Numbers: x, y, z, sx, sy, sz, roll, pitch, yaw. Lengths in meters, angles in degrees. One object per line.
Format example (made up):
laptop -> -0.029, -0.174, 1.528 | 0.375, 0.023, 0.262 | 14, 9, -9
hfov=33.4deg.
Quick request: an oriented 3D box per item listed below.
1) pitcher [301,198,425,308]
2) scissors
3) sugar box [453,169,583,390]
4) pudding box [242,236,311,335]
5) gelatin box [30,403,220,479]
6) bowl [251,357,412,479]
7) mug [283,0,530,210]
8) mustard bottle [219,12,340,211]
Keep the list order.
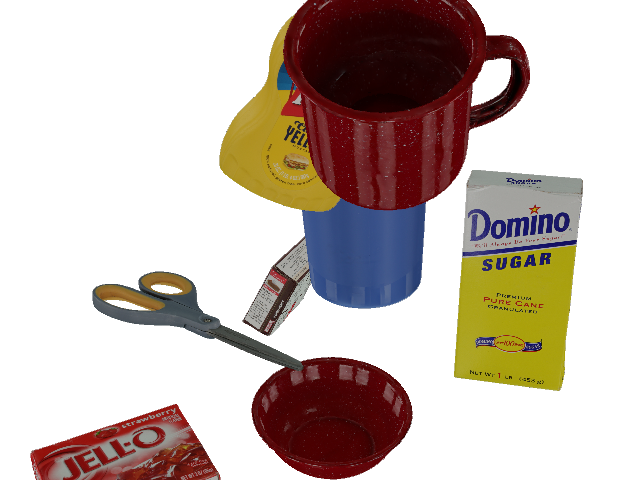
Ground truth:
pitcher -> 0.041, -0.069, 0.996 | 0.149, 0.243, 0.145 | -20, 31, -32
scissors -> -0.091, 0.062, 0.881 | 0.202, 0.016, 0.096 | 13, 23, 17
sugar box -> 0.163, 0.033, 0.886 | 0.093, 0.176, 0.048 | 5, 23, 13
pudding box -> -0.037, 0.050, 1.249 | 0.039, 0.090, 0.113 | 32, 30, 6
gelatin box -> -0.107, 0.131, 0.586 | 0.089, 0.030, 0.073 | -15, 29, -20
bowl -> 0.012, 0.190, 1.082 | 0.162, 0.055, 0.162 | -1, 33, 0
mug -> 0.044, -0.071, 0.520 | 0.117, 0.093, 0.081 | -12, -33, -3
mustard bottle -> 0.007, -0.108, 0.743 | 0.096, 0.192, 0.058 | 22, 39, -14
